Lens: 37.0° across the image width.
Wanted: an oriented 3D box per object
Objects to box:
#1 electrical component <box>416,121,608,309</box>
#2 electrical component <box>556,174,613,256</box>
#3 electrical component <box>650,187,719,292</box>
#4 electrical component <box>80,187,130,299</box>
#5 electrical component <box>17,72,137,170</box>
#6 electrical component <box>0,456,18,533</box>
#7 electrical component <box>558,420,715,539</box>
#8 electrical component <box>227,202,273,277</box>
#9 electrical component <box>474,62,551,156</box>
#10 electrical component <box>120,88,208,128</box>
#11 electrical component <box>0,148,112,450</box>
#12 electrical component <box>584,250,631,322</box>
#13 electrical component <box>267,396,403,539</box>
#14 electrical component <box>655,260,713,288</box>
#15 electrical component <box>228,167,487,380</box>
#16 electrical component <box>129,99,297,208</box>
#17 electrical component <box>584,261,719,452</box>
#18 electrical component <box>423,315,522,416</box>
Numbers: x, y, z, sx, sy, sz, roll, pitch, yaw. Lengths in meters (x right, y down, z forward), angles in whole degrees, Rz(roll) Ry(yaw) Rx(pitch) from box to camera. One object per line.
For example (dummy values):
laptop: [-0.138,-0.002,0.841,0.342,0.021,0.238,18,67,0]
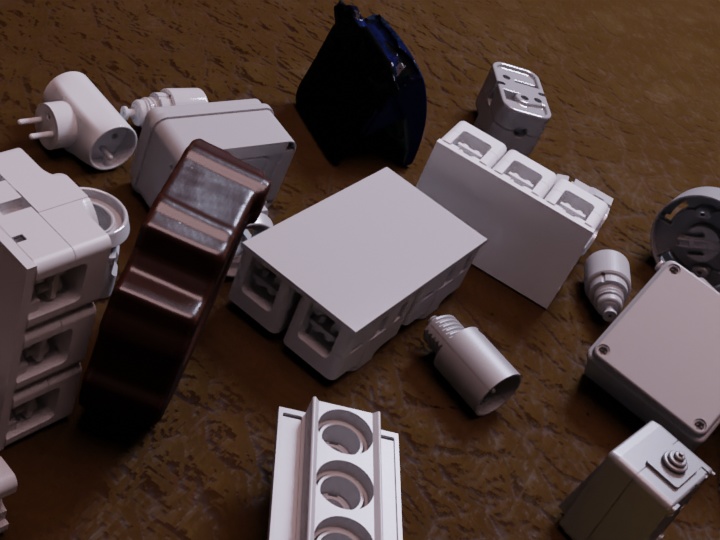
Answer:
electrical component: [0.125,-0.051,0.931,0.150,0.089,0.061,32,37,10]
electrical component: [0.195,-0.053,1.000,0.057,0.058,0.078,30,38,3]
electrical component: [0.323,-0.028,1.007,0.099,0.099,0.064,34,32,12]
electrical component: [-0.193,-0.020,0.747,0.058,0.057,0.078,11,39,-17]
electrical component: [-0.231,-0.116,0.854,0.079,0.044,0.077,-17,53,-41]
electrical component: [-0.235,0.107,0.575,0.056,0.050,0.089,-22,56,-44]
electrical component: [0.184,0.146,0.718,0.061,0.096,0.062,43,40,24]
electrical component: [-0.100,-0.032,0.813,0.078,0.058,0.057,-8,45,-36]
electrical component: [0.155,-0.162,1.109,0.054,0.059,0.095,13,38,-14]
electrical component: [-0.165,-0.134,0.915,0.078,0.040,0.040,-8,47,-35]
electrical component: [-0.200,0.017,0.620,0.089,0.150,0.062,42,41,22]
electrical component: [0.217,0.016,0.942,0.040,0.040,0.078,20,38,-5]
electrical component: [-0.018,0.144,0.638,0.079,0.063,0.121,15,38,-12]
electrical component: [0.299,0.022,0.979,0.040,0.040,0.078,-9,48,-36]
electrical component: [0.000,0.000,0.825,0.105,0.060,0.186,38,39,17]
electrical component: [-0.118,-0.088,0.854,0.113,0.078,0.057,-13,53,-39]
electrical component: [0.252,0.068,0.845,0.109,0.056,0.108,39,76,20]
electrical component: [0.078,0.065,0.804,0.043,0.043,0.081,-14,51,-40]
